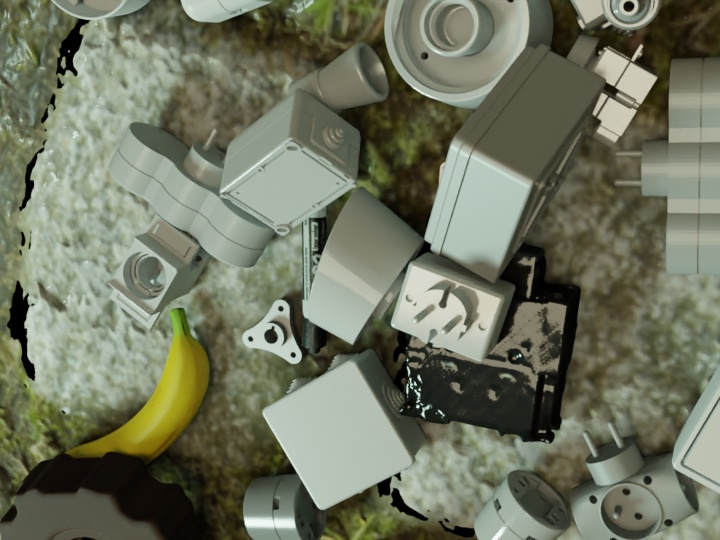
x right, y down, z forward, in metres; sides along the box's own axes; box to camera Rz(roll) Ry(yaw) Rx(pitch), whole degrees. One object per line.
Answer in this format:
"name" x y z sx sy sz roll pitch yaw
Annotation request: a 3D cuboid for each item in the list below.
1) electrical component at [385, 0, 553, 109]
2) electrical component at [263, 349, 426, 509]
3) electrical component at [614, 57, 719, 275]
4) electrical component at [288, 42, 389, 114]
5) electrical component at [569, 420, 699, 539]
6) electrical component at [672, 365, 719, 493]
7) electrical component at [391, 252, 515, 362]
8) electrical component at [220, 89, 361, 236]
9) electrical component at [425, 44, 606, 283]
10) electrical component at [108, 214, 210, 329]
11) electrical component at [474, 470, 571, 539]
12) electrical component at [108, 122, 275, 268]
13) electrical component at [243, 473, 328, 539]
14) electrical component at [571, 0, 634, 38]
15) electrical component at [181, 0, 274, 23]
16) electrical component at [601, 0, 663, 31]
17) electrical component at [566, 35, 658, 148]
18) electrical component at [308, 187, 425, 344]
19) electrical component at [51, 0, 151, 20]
"electrical component" 0.068 -0.161 0.712 0.108 0.060 0.108 4 100 22
"electrical component" -0.010 0.117 0.806 0.100 0.048 0.099 -31 89 22
"electrical component" 0.201 -0.066 0.691 0.074 0.052 0.138 2 101 19
"electrical component" -0.018 -0.129 0.765 0.065 0.044 0.044 -20 93 27
"electrical component" 0.182 0.143 0.745 0.077 0.044 0.079 -26 91 22
"electrical component" 0.254 0.098 0.701 0.062 0.061 0.096 29 109 12
"electrical component" 0.055 0.027 0.688 0.066 0.077 0.047 21 107 15
"electrical component" -0.044 -0.081 0.755 0.062 0.061 0.096 33 133 -31
"electrical component" 0.097 -0.066 0.677 0.056 0.108 0.108 30 147 13
"electrical component" -0.151 -0.001 0.825 0.042 0.064 0.081 37 111 8
"electrical component" 0.115 0.180 0.772 0.055 0.055 0.047 39 114 9
"electrical component" -0.117 -0.070 0.805 0.138 0.052 0.073 37 110 10
"electrical component" -0.058 0.186 0.835 0.047 0.055 0.055 -6 98 25
"electrical component" 0.157 -0.194 0.676 0.061 0.062 0.096 -28 90 23
"electrical component" -0.107 -0.229 0.769 0.059 0.054 0.095 -15 95 22
"electrical component" 0.156 -0.154 0.617 0.035 0.061 0.035 6 111 15
"electrical component" 0.157 -0.122 0.700 0.055 0.048 0.066 31 109 4
"electrical component" 0.000 0.000 0.754 0.064 0.099 0.099 35 110 4
"electrical component" -0.195 -0.239 0.806 0.099 0.064 0.099 9 117 18
